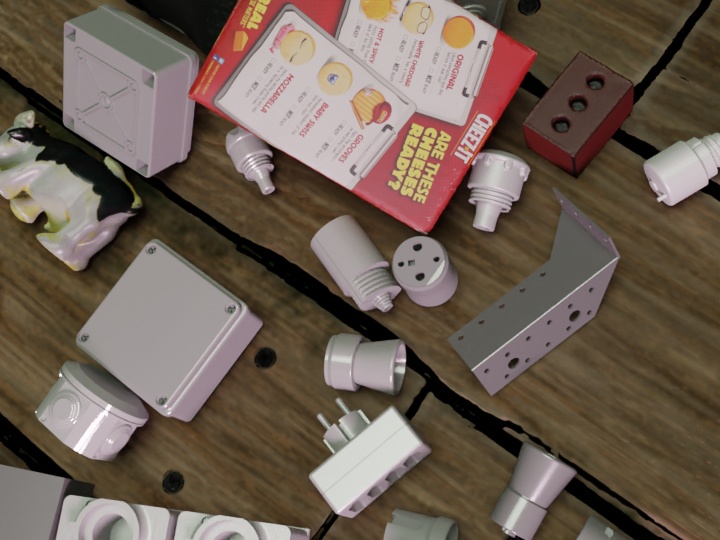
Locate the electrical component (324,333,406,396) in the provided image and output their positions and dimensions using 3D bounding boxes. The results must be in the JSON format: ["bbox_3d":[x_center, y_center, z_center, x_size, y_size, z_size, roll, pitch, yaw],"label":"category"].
[{"bbox_3d":[0.004,0.073,0.841,0.055,0.045,0.045,5,75,15],"label":"electrical component"}]

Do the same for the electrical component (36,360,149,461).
[{"bbox_3d":[-0.215,0.113,0.865,0.080,0.080,0.051,35,90,20],"label":"electrical component"}]

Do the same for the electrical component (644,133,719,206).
[{"bbox_3d":[0.257,-0.082,0.829,0.078,0.040,0.040,-31,69,3],"label":"electrical component"}]

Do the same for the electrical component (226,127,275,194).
[{"bbox_3d":[-0.090,-0.093,0.919,0.035,0.035,0.061,-28,72,4],"label":"electrical component"}]

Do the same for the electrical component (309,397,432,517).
[{"bbox_3d":[-0.003,0.133,0.824,0.083,0.047,0.075,-40,69,0],"label":"electrical component"}]

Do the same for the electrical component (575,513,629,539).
[{"bbox_3d":[0.169,0.208,0.757,0.047,0.055,0.055,31,83,16],"label":"electrical component"}]

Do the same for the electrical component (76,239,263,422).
[{"bbox_3d":[-0.156,0.050,0.881,0.109,0.056,0.108,35,84,20],"label":"electrical component"}]

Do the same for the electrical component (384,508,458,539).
[{"bbox_3d":[0.045,0.199,0.797,0.046,0.040,0.040,11,77,22],"label":"electrical component"}]

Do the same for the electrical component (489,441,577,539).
[{"bbox_3d":[0.124,0.164,0.788,0.044,0.044,0.065,29,87,20],"label":"electrical component"}]

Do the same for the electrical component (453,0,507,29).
[{"bbox_3d":[0.087,-0.247,0.889,0.048,0.099,0.099,-9,71,-4],"label":"electrical component"}]

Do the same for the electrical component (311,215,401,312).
[{"bbox_3d":[0.000,0.000,0.865,0.043,0.043,0.081,-37,69,1],"label":"electrical component"}]

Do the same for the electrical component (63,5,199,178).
[{"bbox_3d":[-0.198,-0.153,0.921,0.109,0.108,0.056,32,43,20],"label":"electrical component"}]

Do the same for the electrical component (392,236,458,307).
[{"bbox_3d":[0.051,0.001,0.845,0.045,0.055,0.045,-4,73,13],"label":"electrical component"}]

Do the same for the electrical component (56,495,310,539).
[{"bbox_3d":[-0.142,0.237,0.820,0.186,0.060,0.105,4,75,15],"label":"electrical component"}]

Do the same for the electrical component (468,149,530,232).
[{"bbox_3d":[0.106,-0.063,0.858,0.048,0.048,0.062,14,85,17],"label":"electrical component"}]
